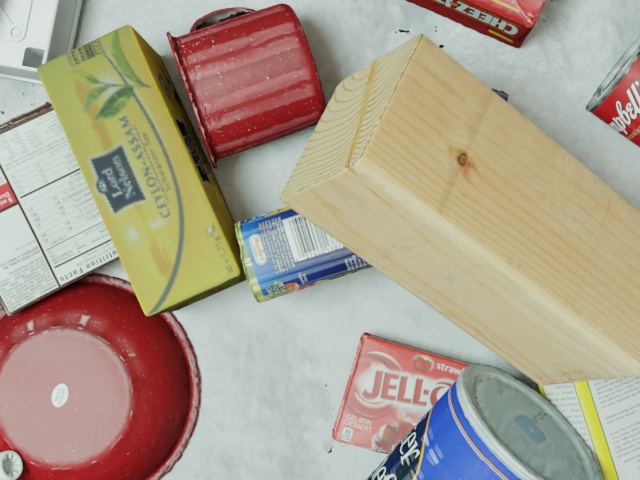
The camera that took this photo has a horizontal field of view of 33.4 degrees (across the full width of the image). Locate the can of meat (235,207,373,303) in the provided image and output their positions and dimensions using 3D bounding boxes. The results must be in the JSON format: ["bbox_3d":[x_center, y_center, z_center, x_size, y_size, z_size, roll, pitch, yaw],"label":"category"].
[{"bbox_3d":[-0.004,0.001,0.678,0.084,0.102,0.057,-17,90,3],"label":"can of meat"}]

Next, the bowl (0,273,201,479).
[{"bbox_3d":[-0.162,0.101,0.703,0.162,0.055,0.162,0,87,2],"label":"bowl"}]

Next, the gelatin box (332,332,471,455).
[{"bbox_3d":[0.060,0.108,0.706,0.089,0.030,0.073,17,89,2],"label":"gelatin box"}]

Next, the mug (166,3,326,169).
[{"bbox_3d":[-0.049,-0.111,0.698,0.081,0.093,0.117,-19,51,-4],"label":"mug"}]

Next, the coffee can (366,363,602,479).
[{"bbox_3d":[0.082,0.158,0.637,0.103,0.102,0.140,40,111,3],"label":"coffee can"}]

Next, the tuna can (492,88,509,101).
[{"bbox_3d":[0.077,-0.077,0.685,0.086,0.086,0.034,1,90,2],"label":"tuna can"}]

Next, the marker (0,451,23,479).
[{"bbox_3d":[-0.242,0.156,0.696,0.121,0.020,0.020,-18,87,31],"label":"marker"}]

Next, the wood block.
[{"bbox_3d":[0.095,-0.010,0.606,0.206,0.090,0.090,36,64,-19],"label":"wood block"}]

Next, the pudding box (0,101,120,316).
[{"bbox_3d":[-0.188,-0.021,0.690,0.090,0.039,0.113,-29,108,-20],"label":"pudding box"}]

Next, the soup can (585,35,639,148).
[{"bbox_3d":[0.233,-0.082,0.689,0.102,0.068,0.068,36,89,3],"label":"soup can"}]

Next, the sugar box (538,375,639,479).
[{"bbox_3d":[0.207,0.155,0.676,0.093,0.048,0.176,-15,89,-28],"label":"sugar box"}]

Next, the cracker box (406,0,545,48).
[{"bbox_3d":[0.105,-0.260,0.698,0.164,0.072,0.214,24,89,3],"label":"cracker box"}]
